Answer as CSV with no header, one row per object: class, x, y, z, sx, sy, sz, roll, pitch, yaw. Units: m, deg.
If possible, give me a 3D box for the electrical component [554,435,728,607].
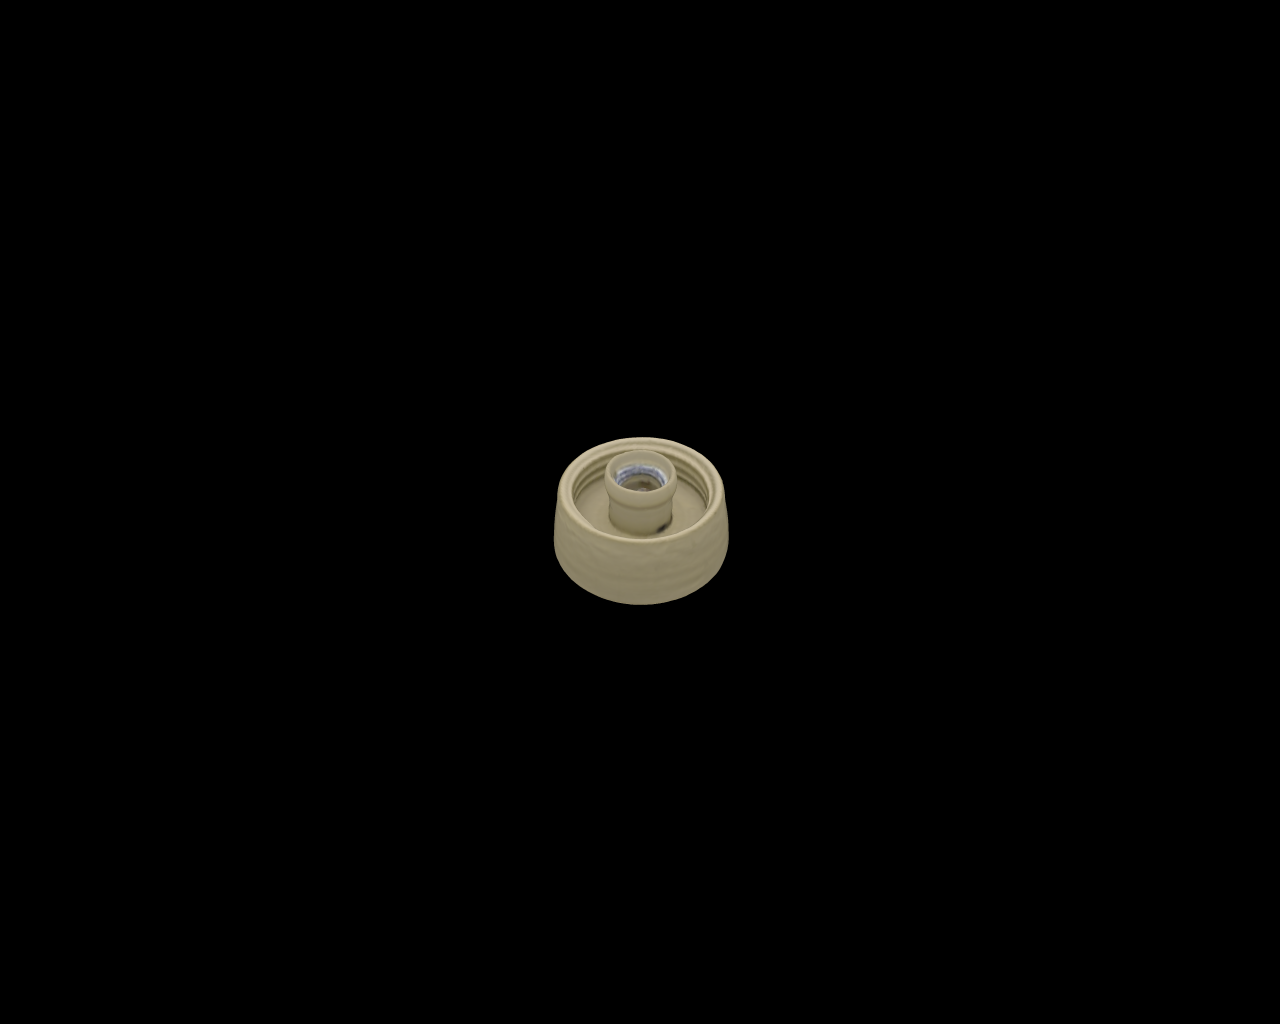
electrical component,0.001,-0.003,0.650,0.108,0.060,0.108,0,42,0
